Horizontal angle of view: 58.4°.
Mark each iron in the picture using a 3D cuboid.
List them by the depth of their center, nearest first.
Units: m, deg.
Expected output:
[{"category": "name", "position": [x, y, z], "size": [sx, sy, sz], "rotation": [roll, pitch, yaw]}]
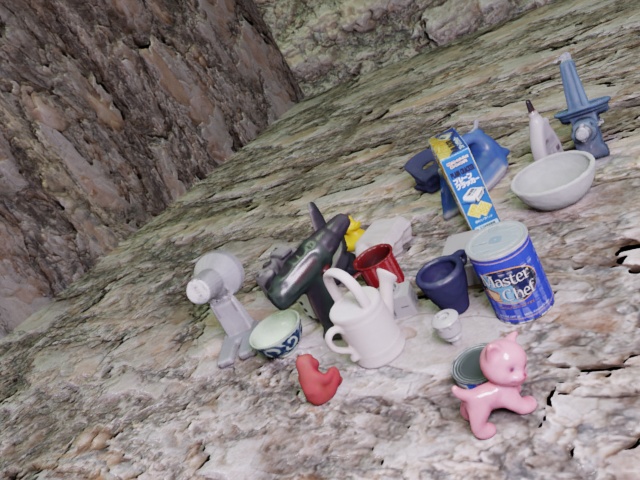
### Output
[{"category": "iron", "position": [0.350, -0.178, 1.397], "size": [0.259, 0.142, 0.118], "rotation": [-44, 25, -30]}]

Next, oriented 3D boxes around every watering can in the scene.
[{"category": "watering can", "position": [0.072, 0.123, 1.030], "size": [0.100, 0.194, 0.173], "rotation": [-11, 29, 40]}]

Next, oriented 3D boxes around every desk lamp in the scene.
[{"category": "desk lamp", "position": [-0.224, 0.147, 1.331], "size": [0.118, 0.214, 0.203], "rotation": [-26, 22, 12]}]

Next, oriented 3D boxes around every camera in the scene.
[{"category": "camera", "position": [-0.079, 0.075, 1.455], "size": [0.143, 0.101, 0.136], "rotation": [-42, 24, -27]}]

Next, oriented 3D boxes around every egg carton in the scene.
[{"category": "egg carton", "position": [0.151, 0.004, 1.357], "size": [0.107, 0.069, 0.150], "rotation": [-9, 31, 43]}]

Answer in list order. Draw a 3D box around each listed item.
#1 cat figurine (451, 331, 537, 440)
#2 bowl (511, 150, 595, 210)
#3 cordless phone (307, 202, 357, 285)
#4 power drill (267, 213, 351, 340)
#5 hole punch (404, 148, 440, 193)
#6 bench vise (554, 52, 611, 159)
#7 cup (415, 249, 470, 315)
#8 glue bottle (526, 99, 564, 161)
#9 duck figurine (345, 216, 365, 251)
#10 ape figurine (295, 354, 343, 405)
[{"category": "cat figurine", "position": [0.236, 0.188, 0.781], "size": [0.128, 0.118, 0.067], "rotation": [-32, 22, -3]}, {"category": "bowl", "position": [0.483, -0.110, 1.170], "size": [0.167, 0.075, 0.167], "rotation": [-26, 22, 12]}, {"category": "cordless phone", "position": [0.013, 0.005, 1.375], "size": [0.094, 0.185, 0.147], "rotation": [-30, 22, 3]}, {"category": "power drill", "position": [0.013, 0.088, 1.163], "size": [0.230, 0.209, 0.075], "rotation": [-39, 23, -20]}, {"category": "hole punch", "position": [0.302, -0.192, 1.560], "size": [0.109, 0.091, 0.100], "rotation": [-36, 22, -13]}, {"category": "bench vise", "position": [0.580, -0.297, 1.255], "size": [0.121, 0.220, 0.207], "rotation": [-24, 23, 16]}, {"category": "cup", "position": [0.239, 0.081, 1.040], "size": [0.118, 0.095, 0.091], "rotation": [-41, 24, -25]}, {"category": "glue bottle", "position": [0.501, -0.242, 1.300], "size": [0.078, 0.173, 0.037], "rotation": [-42, 25, -26]}, {"category": "duck figurine", "position": [0.076, -0.024, 1.490], "size": [0.104, 0.086, 0.078], "rotation": [-7, 32, 45]}, {"category": "ape figurine", "position": [-0.011, 0.240, 1.019], "size": [0.077, 0.092, 0.076], "rotation": [-7, 32, 45]}]
